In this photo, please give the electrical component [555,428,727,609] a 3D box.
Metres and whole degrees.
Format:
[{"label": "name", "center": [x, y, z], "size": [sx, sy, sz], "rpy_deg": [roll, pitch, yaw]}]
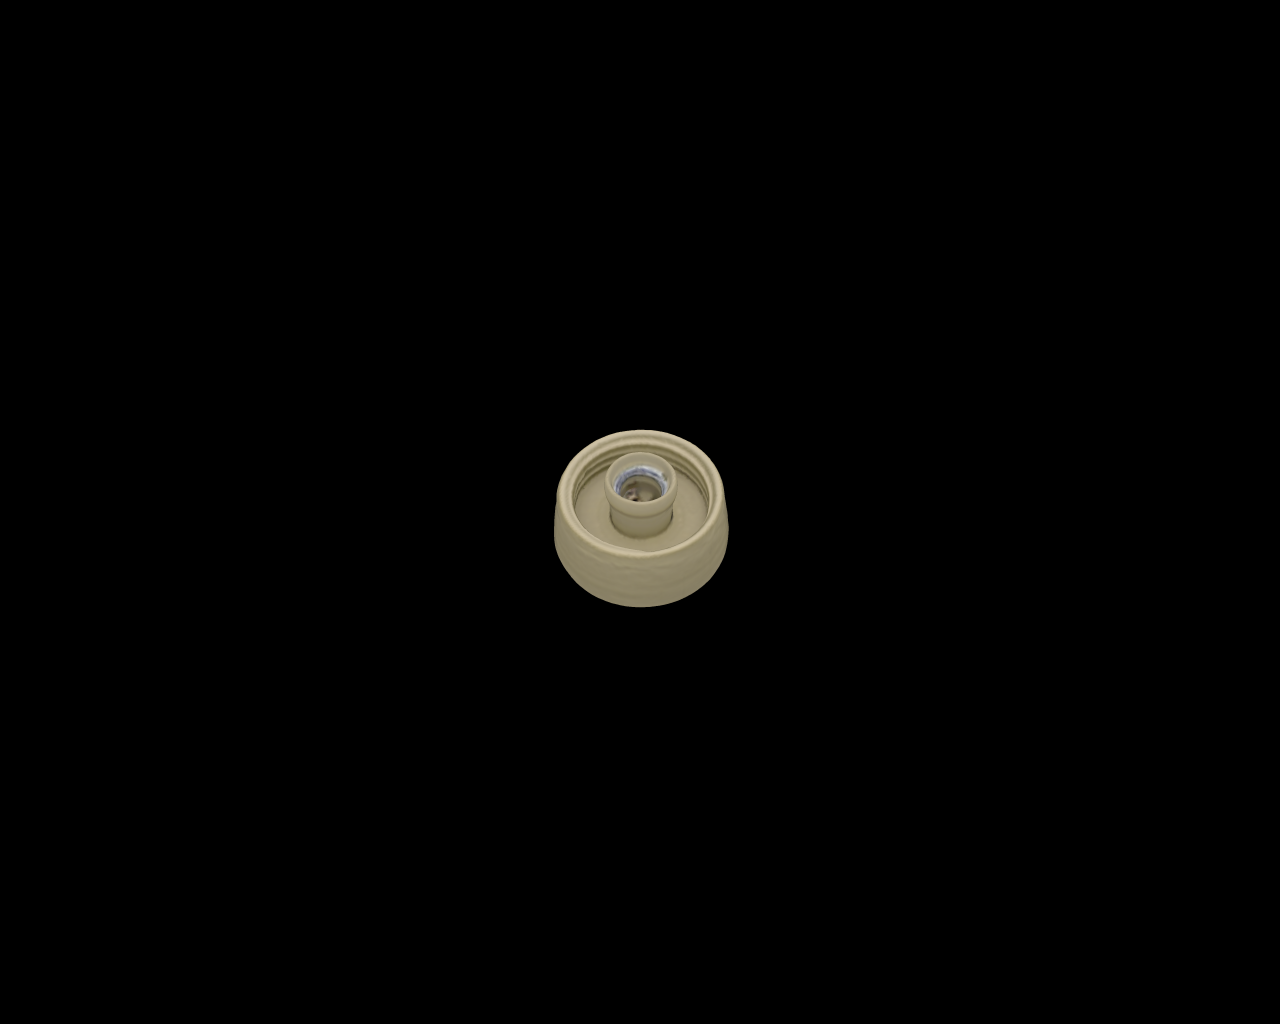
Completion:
[{"label": "electrical component", "center": [0.001, -0.003, 0.650], "size": [0.108, 0.108, 0.060], "rpy_deg": [0, -37, 0]}]
